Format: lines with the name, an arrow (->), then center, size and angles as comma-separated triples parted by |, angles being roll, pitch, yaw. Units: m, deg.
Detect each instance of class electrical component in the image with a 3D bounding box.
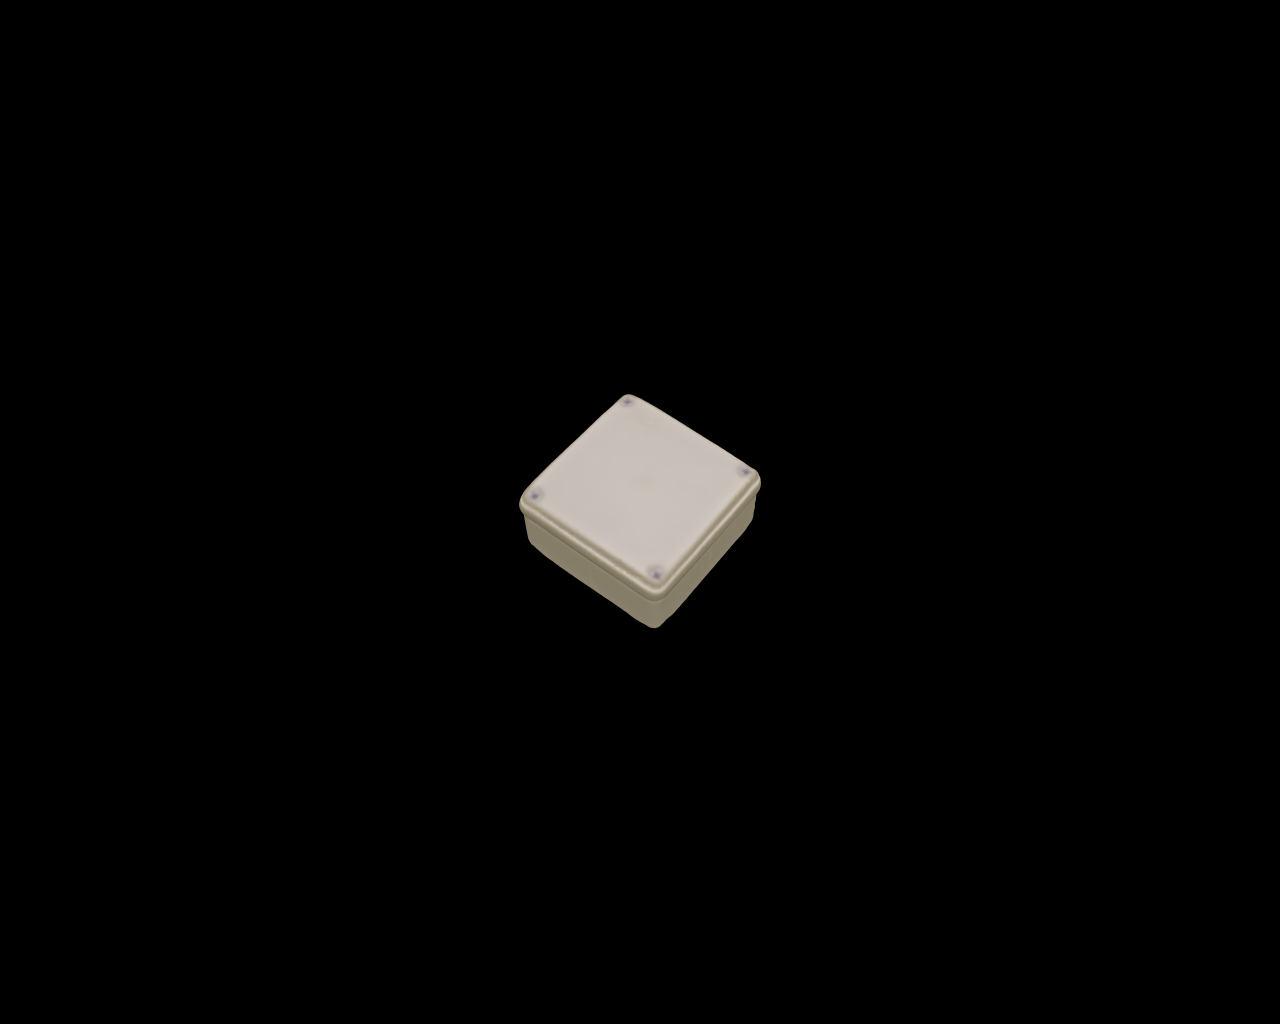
electrical component -> 0.001, -0.003, 0.650 | 0.109, 0.109, 0.056 | 33, -28, 20
